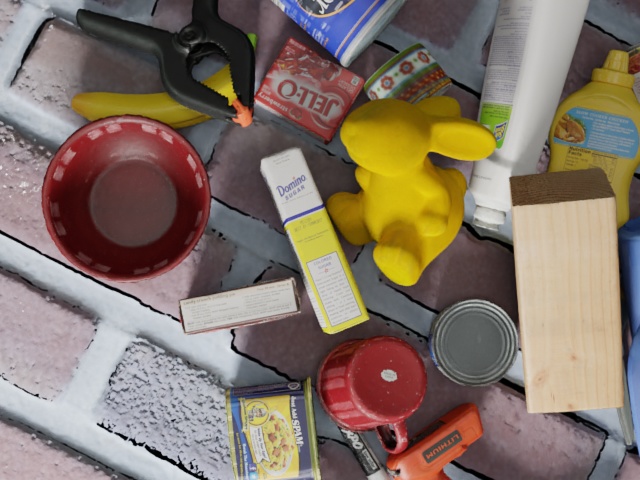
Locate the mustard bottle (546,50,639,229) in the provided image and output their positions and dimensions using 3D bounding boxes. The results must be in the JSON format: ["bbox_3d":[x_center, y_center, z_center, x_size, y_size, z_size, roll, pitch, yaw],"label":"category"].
[{"bbox_3d":[0.268,-0.089,1.039,0.096,0.058,0.192,15,99,17],"label":"mustard bottle"}]

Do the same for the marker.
[{"bbox_3d":[0.030,0.190,1.054,0.020,0.020,0.121,-31,89,-4],"label":"marker"}]

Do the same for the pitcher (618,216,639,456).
[{"bbox_3d":[0.345,0.097,0.988,0.145,0.149,0.243,-13,98,10],"label":"pitcher"}]

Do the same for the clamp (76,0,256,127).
[{"bbox_3d":[-0.119,-0.201,1.040,0.164,0.036,0.210,-40,71,-5],"label":"clamp"}]

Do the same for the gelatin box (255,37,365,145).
[{"bbox_3d":[-0.011,-0.148,1.066,0.089,0.030,0.073,30,86,0],"label":"gelatin box"}]

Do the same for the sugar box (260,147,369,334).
[{"bbox_3d":[-0.006,0.001,1.026,0.048,0.093,0.176,-19,88,-5],"label":"sugar box"}]

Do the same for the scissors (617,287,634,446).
[{"bbox_3d":[0.310,0.095,1.072,0.096,0.016,0.202,-24,88,-3],"label":"scissors"}]

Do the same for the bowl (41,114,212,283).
[{"bbox_3d":[-0.185,-0.038,1.040,0.162,0.055,0.162,0,87,-2],"label":"bowl"}]

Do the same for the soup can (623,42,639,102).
[{"bbox_3d":[0.337,-0.147,1.061,0.068,0.068,0.102,-22,89,-4],"label":"soup can"}]

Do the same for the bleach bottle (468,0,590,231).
[{"bbox_3d":[0.192,-0.134,1.049,0.068,0.103,0.251,13,95,-20],"label":"bleach bottle"}]

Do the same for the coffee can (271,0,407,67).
[{"bbox_3d":[0.006,-0.253,1.036,0.140,0.103,0.103,42,86,1],"label":"coffee can"}]

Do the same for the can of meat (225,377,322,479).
[{"bbox_3d":[-0.045,0.188,1.032,0.084,0.057,0.102,-6,87,0],"label":"can of meat"}]

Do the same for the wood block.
[{"bbox_3d":[0.228,0.047,0.991,0.090,0.090,0.206,-5,109,9],"label":"wood block"}]

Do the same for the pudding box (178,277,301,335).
[{"bbox_3d":[-0.076,0.065,1.021,0.113,0.090,0.039,-13,87,-3],"label":"pudding box"}]

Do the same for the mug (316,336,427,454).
[{"bbox_3d":[0.055,0.146,1.014,0.093,0.082,0.117,-15,83,-19],"label":"mug"}]

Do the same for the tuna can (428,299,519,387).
[{"bbox_3d":[0.151,0.101,1.056,0.086,0.034,0.086,0,87,-2],"label":"tuna can"}]

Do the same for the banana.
[{"bbox_3d":[-0.145,-0.142,1.060,0.197,0.037,0.070,-20,65,-5],"label":"banana"}]

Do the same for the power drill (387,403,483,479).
[{"bbox_3d":[0.167,0.256,1.036,0.184,0.057,0.187,-31,87,-9],"label":"power drill"}]
